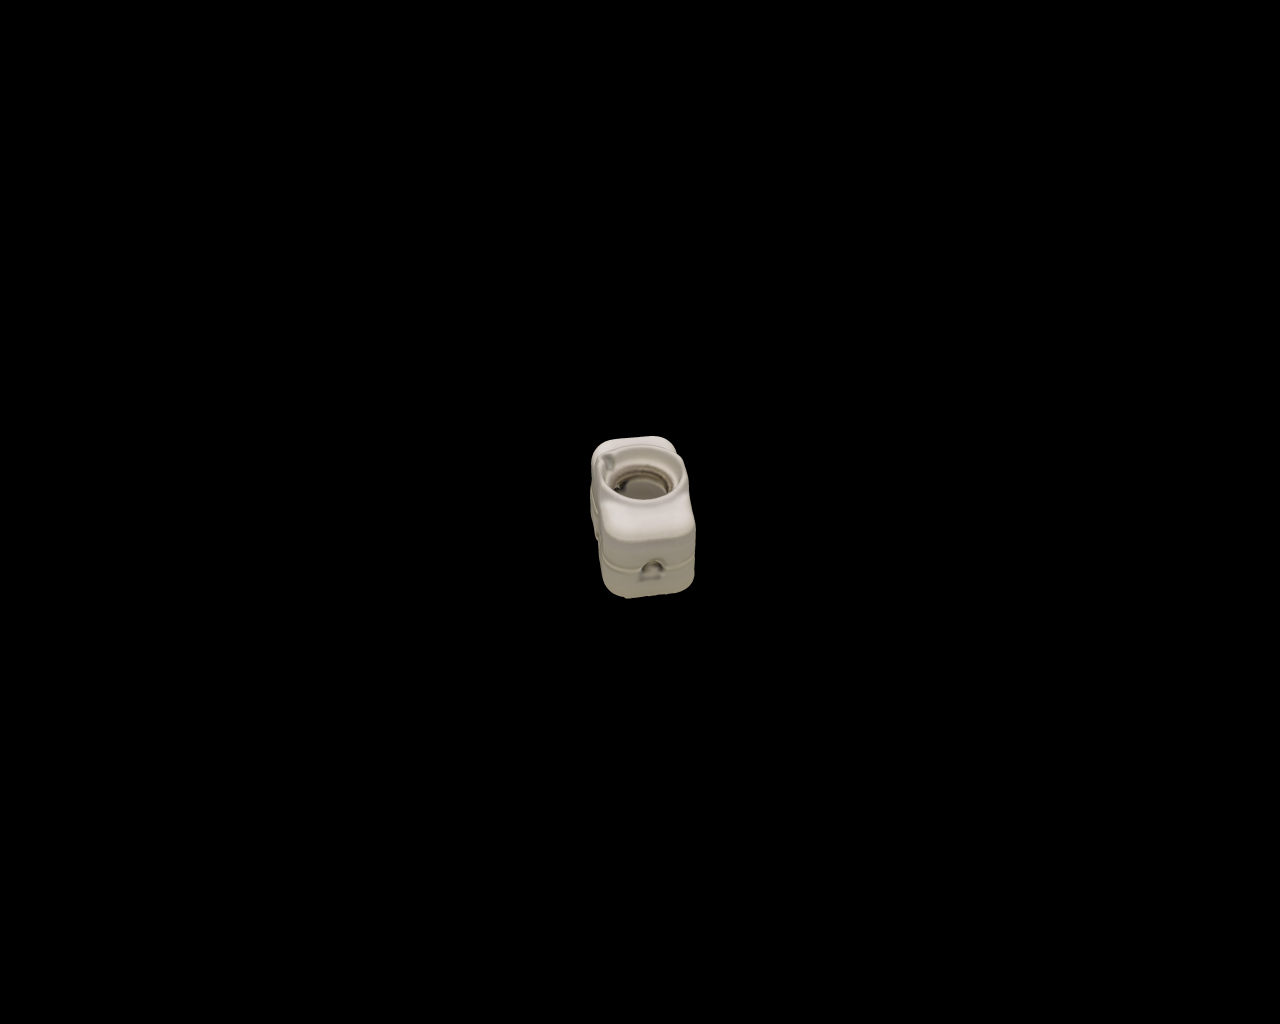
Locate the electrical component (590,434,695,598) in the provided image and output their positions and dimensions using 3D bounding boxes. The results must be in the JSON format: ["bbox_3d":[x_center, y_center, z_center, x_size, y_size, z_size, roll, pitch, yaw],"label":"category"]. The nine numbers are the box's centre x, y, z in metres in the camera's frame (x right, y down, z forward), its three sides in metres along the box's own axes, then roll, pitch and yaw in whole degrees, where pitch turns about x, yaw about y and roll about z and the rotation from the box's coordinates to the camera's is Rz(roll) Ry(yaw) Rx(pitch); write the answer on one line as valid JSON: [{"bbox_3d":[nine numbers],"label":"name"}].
[{"bbox_3d":[0.001,-0.003,0.650,0.054,0.059,0.095,-5,40,-6],"label":"electrical component"}]
